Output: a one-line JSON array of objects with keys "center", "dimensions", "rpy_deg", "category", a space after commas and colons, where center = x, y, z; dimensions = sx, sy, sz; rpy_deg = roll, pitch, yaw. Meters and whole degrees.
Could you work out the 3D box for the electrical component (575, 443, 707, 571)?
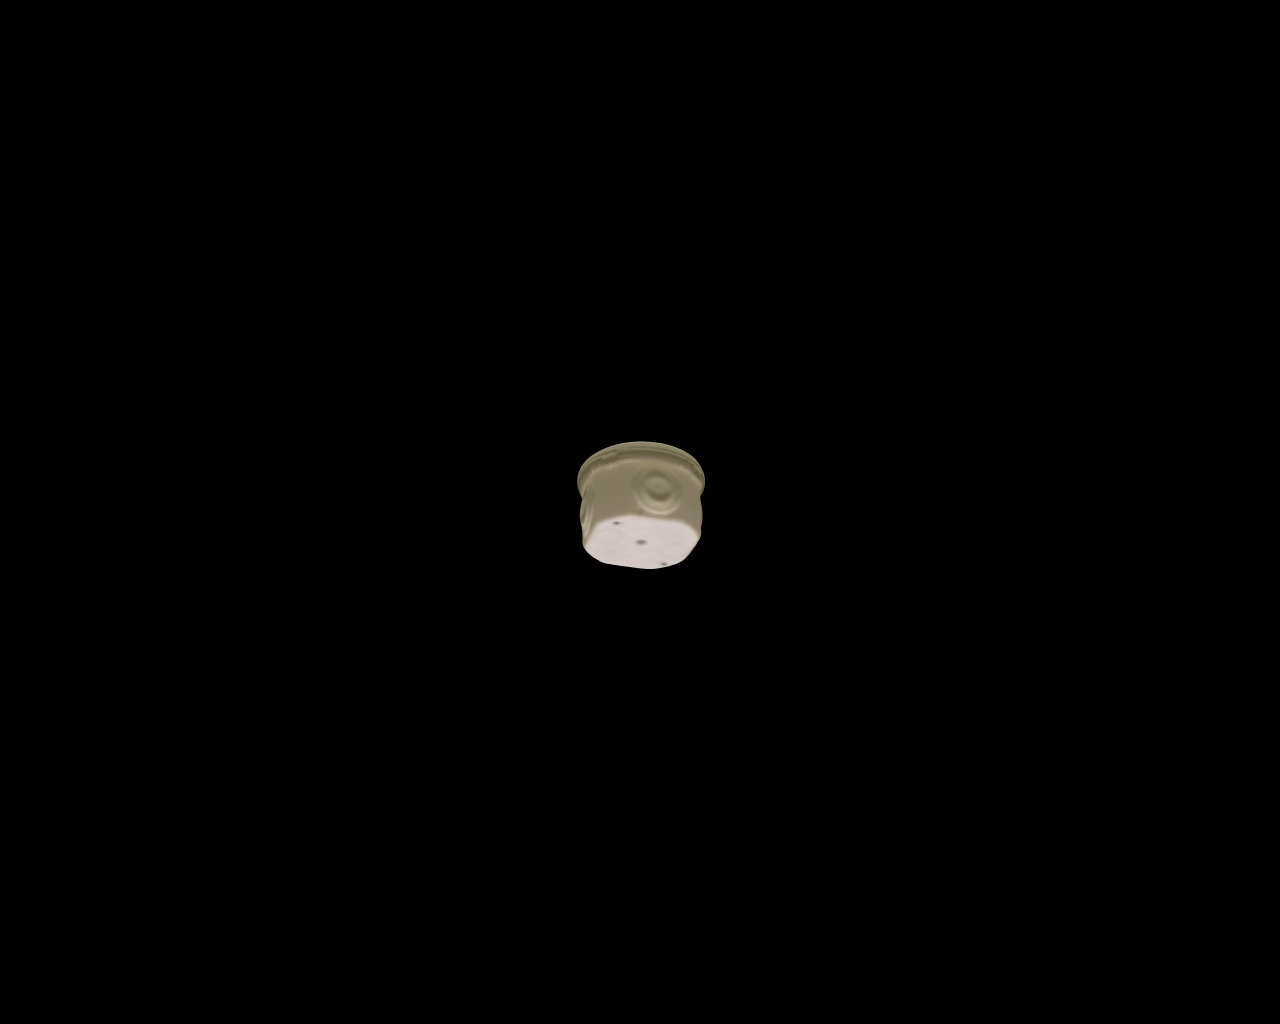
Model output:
[{"center": [0.001, -0.003, 0.650], "dimensions": [0.080, 0.051, 0.080], "rpy_deg": [0, -31, 0], "category": "electrical component"}]
